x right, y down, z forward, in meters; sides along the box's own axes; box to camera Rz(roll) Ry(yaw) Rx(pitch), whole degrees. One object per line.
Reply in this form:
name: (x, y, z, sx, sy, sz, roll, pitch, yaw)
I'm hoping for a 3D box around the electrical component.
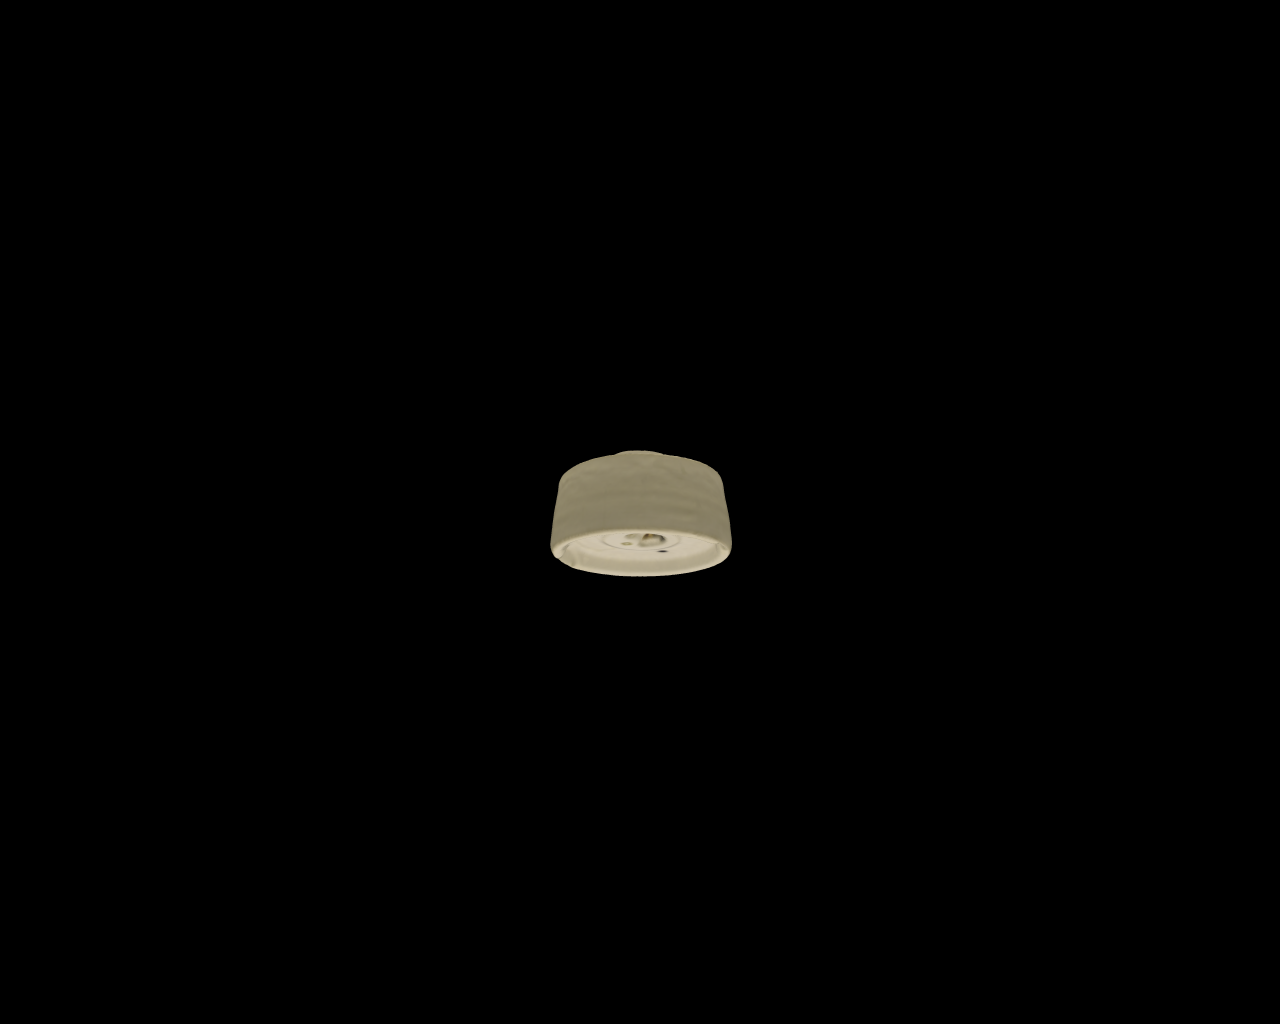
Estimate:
electrical component: (0.001, -0.003, 0.650, 0.108, 0.060, 0.108, 0, -17, 0)
